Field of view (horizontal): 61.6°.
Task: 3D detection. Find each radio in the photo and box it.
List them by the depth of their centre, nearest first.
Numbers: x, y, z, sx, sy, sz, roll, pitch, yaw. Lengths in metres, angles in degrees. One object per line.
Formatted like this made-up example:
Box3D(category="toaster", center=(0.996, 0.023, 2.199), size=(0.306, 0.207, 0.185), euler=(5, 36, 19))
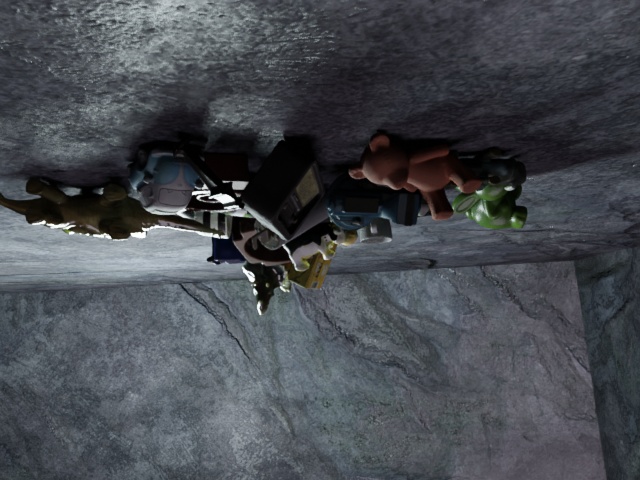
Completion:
Box3D(category="radio", center=(-0.061, -0.080, 0.971), size=(0.073, 0.131, 0.229), euler=(35, 175, 10))

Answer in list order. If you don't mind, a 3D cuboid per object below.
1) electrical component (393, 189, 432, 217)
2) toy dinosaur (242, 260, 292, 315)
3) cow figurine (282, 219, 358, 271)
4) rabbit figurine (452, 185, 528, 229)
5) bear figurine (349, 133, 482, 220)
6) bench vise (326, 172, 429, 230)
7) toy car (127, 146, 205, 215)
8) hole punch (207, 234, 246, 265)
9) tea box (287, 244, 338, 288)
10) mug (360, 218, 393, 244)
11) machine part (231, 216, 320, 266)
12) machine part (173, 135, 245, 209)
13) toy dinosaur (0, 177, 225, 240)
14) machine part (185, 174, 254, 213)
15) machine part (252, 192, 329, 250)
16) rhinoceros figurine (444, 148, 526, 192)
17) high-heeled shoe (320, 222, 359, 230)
Box3D(category="electrical component", center=(0.215, -0.089, 1.300), size=(0.115, 0.058, 0.134), euler=(-10, 169, 24))
Box3D(category="toy dinosaur", center=(-0.077, 0.039, 1.578), size=(0.405, 0.131, 0.192), euler=(-45, 163, -22))
Box3D(category="cow figurine", center=(-0.002, -0.005, 1.224), size=(0.167, 0.098, 0.068), euler=(-26, -149, 5))
Box3D(category="rabbit figurine", center=(0.374, -0.108, 1.185), size=(0.159, 0.121, 0.170), euler=(0, 154, 19))
Box3D(category="bear figurine", center=(0.161, -0.114, 0.935), size=(0.196, 0.132, 0.120), euler=(-2, 143, -38))
Box3D(category="bench vise", center=(0.102, -0.085, 1.122), size=(0.224, 0.128, 0.241), euler=(-11, -166, -17))
Box3D(category="toy car", center=(-0.268, -0.094, 0.916), size=(0.109, 0.103, 0.162), euler=(5, 165, -39))
Box3D(category="hole punch", center=(-0.248, 0.006, 1.522), size=(0.142, 0.116, 0.092), euler=(-1, 162, -21))
Box3D(category="tea box", center=(-0.015, 0.047, 1.505), size=(0.068, 0.169, 0.098), euler=(24, -175, 26))
Box3D(category="mug", center=(0.133, -0.051, 1.339), size=(0.081, 0.107, 0.109), euler=(-8, 165, 15))
Box3D(category="machine part", center=(-0.103, -0.020, 1.328), size=(0.201, 0.087, 0.201), euler=(-11, 150, 9))
Box3D(category="machine part", center=(-0.178, -0.101, 0.854), size=(0.039, 0.138, 0.084), euler=(-44, -159, -12))
Box3D(category="toy dinosaur", center=(-0.423, -0.050, 1.095), size=(0.471, 0.105, 0.198), euler=(11, 174, -15))
Box3D(category="machine part", center=(-0.211, -0.098, 1.058), size=(0.179, 0.056, 0.179), euler=(-3, 170, -1))
Box3D(category="machine part", center=(-0.055, -0.049, 1.154), size=(0.243, 0.079, 0.079), euler=(-31, -171, -37))
Box3D(category="rhinoceros figurine", center=(0.313, -0.128, 1.049), size=(0.190, 0.073, 0.112), euler=(-3, 169, -7))
Box3D(category="high-heeled shoe", center=(0.087, -0.051, 1.404), size=(0.145, 0.086, 0.249), euler=(-1, 176, -21))
